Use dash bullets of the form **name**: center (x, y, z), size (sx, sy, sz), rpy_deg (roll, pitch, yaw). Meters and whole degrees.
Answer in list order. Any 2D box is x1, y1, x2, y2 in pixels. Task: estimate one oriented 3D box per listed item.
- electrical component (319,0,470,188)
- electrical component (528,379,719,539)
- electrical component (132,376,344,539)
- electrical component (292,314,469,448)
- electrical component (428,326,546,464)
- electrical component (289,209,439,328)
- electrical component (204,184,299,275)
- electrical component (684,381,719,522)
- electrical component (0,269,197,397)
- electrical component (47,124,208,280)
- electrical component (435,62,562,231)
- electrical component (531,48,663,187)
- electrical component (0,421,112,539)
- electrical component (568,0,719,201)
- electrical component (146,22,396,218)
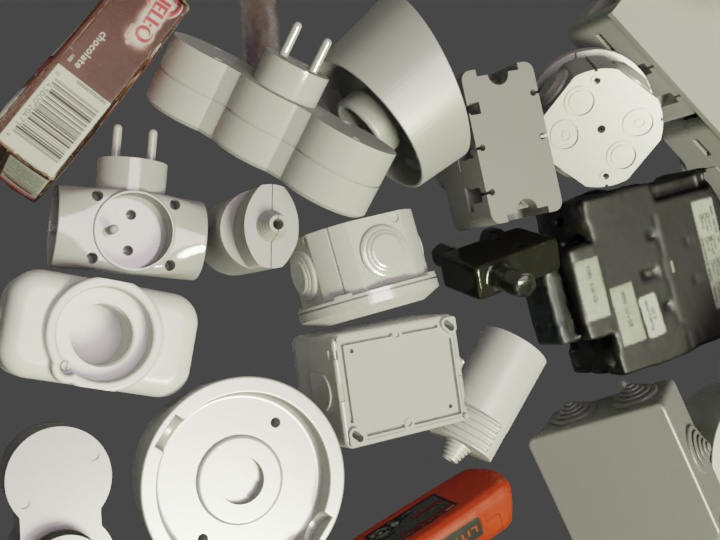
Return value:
- **electrical component**: center (0.022, -0.098, 0.608), size (0.064, 0.099, 0.099), rpy_deg (-41, 102, -13)
- **electrical component**: center (0.164, 0.121, 0.653), size (0.099, 0.100, 0.048), rpy_deg (65, 30, -6)
- **electrical component**: center (-0.069, 0.110, 0.574), size (0.108, 0.060, 0.108), rpy_deg (1, 86, -23)
- **electrical component**: center (0.015, 0.061, 0.616), size (0.096, 0.061, 0.061), rpy_deg (-9, 91, -31)
- **electrical component**: center (0.074, 0.079, 0.645), size (0.043, 0.043, 0.081), rpy_deg (37, 74, -16)
- **electrical component**: center (0.000, 0.000, 0.601), size (0.080, 0.080, 0.051), rpy_deg (-15, 88, -23)
- **electrical component**: center (-0.057, -0.021, 0.577), size (0.043, 0.081, 0.043), rpy_deg (2, 86, -23)
- **electrical component**: center (0.254, 0.123, 0.708), size (0.108, 0.060, 0.108), rpy_deg (2, 86, -23)
- **electrical component**: center (-0.136, 0.033, 0.552), size (0.095, 0.059, 0.053), rpy_deg (12, 82, -22)
- **electrical component**: center (-0.122, -0.037, 0.570), size (0.077, 0.044, 0.079), rpy_deg (6, 86, -22)
- **electrical component**: center (0.078, -0.073, 0.650), size (0.050, 0.056, 0.089), rpy_deg (-13, 92, -23)
- **electrical component**: center (0.145, -0.094, 0.666), size (0.080, 0.051, 0.080), rpy_deg (0, 113, 1)
- **electrical component**: center (-0.147, 0.147, 0.532), size (0.052, 0.074, 0.138), rpy_deg (-2, 88, -23)
- **electrical component**: center (0.238, -0.132, 0.718), size (0.186, 0.060, 0.105), rpy_deg (43, 72, -15)
- **electrical component**: center (-0.041, -0.093, 0.566), size (0.138, 0.052, 0.073), rpy_deg (31, 104, 13)
